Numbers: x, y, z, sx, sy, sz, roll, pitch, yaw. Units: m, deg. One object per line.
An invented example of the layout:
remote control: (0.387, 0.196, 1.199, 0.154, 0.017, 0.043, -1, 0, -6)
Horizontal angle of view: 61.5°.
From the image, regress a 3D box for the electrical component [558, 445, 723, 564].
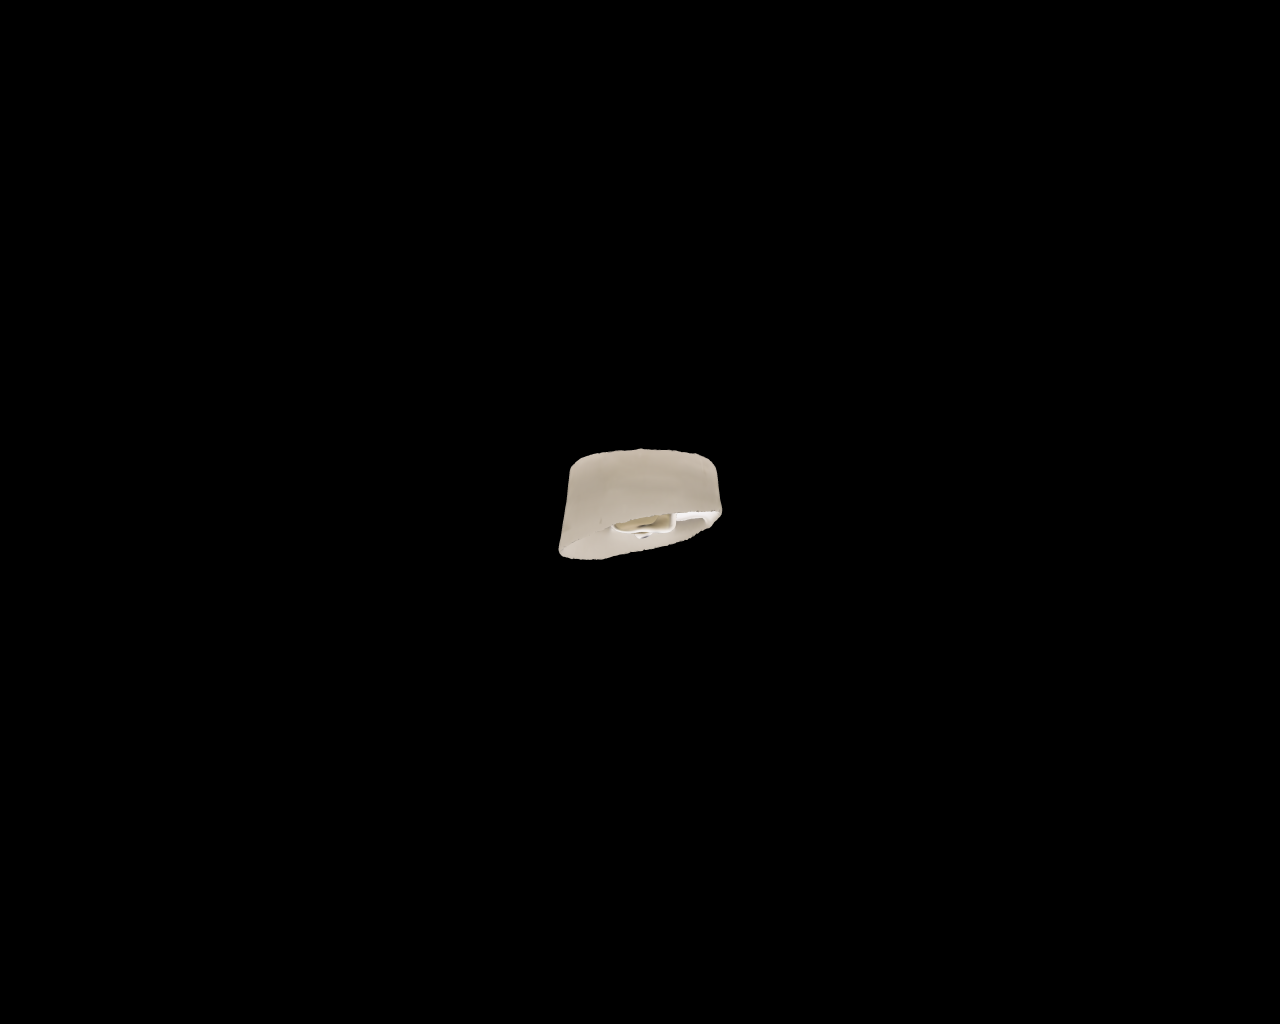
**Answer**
electrical component: (0.001, -0.003, 0.650, 0.099, 0.064, 0.099, 0, -14, 0)
